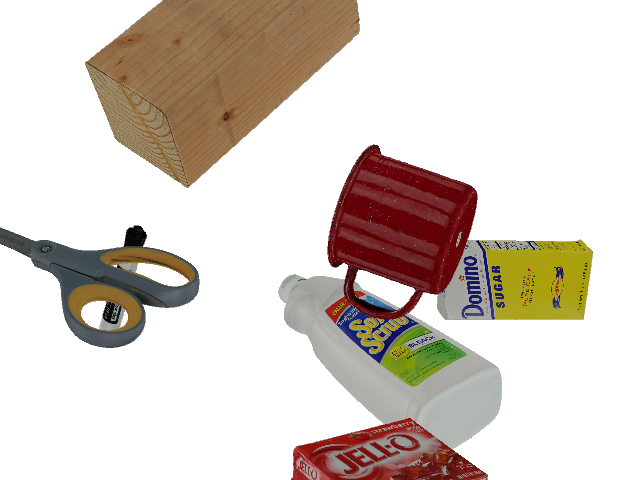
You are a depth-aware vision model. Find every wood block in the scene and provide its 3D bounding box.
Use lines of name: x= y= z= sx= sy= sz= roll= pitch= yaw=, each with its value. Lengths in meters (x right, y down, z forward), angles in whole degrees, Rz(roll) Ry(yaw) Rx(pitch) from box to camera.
wood block: x=-0.070 y=-0.153 z=0.844 sx=0.090 sy=0.205 sz=0.091 roll=33 pitch=-25 yaw=27

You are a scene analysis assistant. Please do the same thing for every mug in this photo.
mug: x=0.056 y=0.000 z=0.756 sx=0.081 sy=0.117 sz=0.093 roll=20 pitch=0 yaw=15

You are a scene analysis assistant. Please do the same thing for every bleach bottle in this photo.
bleach bottle: x=0.040 y=0.095 z=0.952 sx=0.102 sy=0.068 sz=0.251 roll=-24 pitch=35 yaw=-30

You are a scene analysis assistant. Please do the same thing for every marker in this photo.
marker: x=-0.182 y=0.037 z=0.987 sx=0.020 sy=0.121 sz=0.020 roll=16 pitch=31 yaw=-10

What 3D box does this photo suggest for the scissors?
scissors: x=-0.179 y=0.023 z=0.691 sx=0.202 sy=0.016 sz=0.096 roll=9 pitch=38 yaw=11

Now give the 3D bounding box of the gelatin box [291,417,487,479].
gelatin box: x=0.039 y=0.137 z=0.614 sx=0.089 sy=0.030 sz=0.073 roll=-6 pitch=22 yaw=-34

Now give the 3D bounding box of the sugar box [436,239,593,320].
sugar box: x=0.233 y=0.048 z=1.289 sx=0.176 sy=0.093 sz=0.048 roll=-1 pitch=20 yaw=-8
